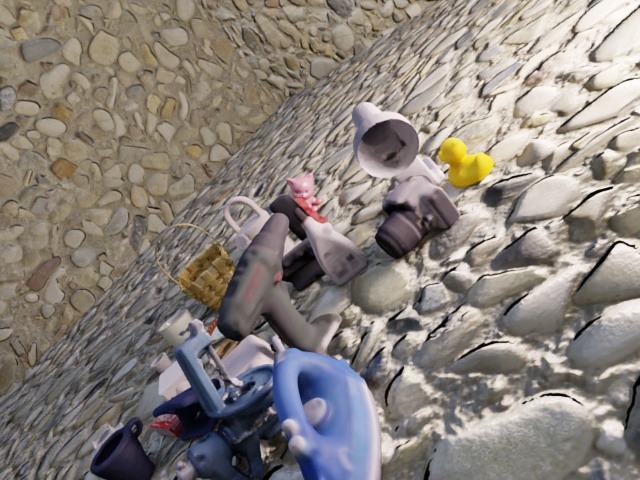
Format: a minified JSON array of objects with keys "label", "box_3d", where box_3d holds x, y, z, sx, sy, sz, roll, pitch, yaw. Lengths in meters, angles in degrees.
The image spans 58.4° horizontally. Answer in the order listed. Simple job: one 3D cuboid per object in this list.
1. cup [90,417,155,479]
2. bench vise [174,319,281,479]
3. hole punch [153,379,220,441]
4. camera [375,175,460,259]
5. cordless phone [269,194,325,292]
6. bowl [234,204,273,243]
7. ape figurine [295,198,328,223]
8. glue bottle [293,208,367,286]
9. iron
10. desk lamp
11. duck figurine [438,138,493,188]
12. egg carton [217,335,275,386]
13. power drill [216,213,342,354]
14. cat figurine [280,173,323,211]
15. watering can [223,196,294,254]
[{"label":"cup","box_3d":[-0.340,0.392,1.035,0.091,0.095,0.118,-23,26,42]},{"label":"bench vise","box_3d":[-0.135,0.229,0.798,0.121,0.220,0.207,-24,26,41]},{"label":"hole punch","box_3d":[-0.233,0.296,1.040,0.108,0.091,0.101,-28,24,35]},{"label":"camera","box_3d":[0.149,-0.042,1.016,0.137,0.101,0.143,-46,20,-11]},{"label":"cordless phone","box_3d":[-0.060,0.000,1.196,0.147,0.185,0.094,-39,20,9]},{"label":"bowl","box_3d":[-0.156,-0.025,1.604,0.167,0.075,0.167,-36,20,16]},{"label":"ape figurine","box_3d":[-0.036,-0.067,1.437,0.076,0.092,0.078,-34,21,22]},{"label":"glue bottle","box_3d":[0.010,0.004,1.073,0.078,0.173,0.037,-38,20,12]},{"label":"iron","box_3d":[-0.009,0.220,0.695,0.118,0.142,0.258,-39,19,8]},{"label":"desk lamp","box_3d":[0.143,-0.173,1.132,0.118,0.214,0.203,-38,20,12]},{"label":"duck figurine","box_3d":[0.260,-0.150,1.055,0.077,0.086,0.104,-48,20,-16]},{"label":"egg carton","box_3d":[-0.122,0.232,0.997,0.107,0.069,0.150,-44,19,-5]},{"label":"power drill","box_3d":[-0.063,0.097,0.962,0.075,0.209,0.230,-18,30,49]},{"label":"cat figurine","box_3d":[-0.057,-0.126,1.562,0.127,0.118,0.067,-24,26,41]},{"label":"watering can","box_3d":[-0.162,-0.026,1.435,0.101,0.194,0.172,-40,19,5]}]
